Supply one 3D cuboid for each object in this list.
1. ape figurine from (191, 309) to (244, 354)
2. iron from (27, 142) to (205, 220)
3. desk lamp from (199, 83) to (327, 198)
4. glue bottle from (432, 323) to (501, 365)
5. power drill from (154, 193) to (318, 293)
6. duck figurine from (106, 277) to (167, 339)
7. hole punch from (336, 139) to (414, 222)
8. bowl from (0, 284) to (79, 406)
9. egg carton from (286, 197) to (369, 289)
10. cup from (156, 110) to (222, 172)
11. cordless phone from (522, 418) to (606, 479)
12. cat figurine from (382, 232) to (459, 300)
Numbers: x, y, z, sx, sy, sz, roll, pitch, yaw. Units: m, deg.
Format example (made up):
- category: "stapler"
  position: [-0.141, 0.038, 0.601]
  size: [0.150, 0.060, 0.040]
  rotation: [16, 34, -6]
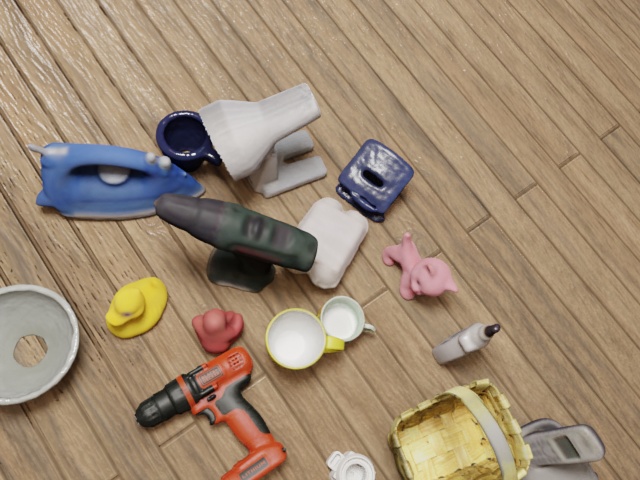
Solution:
- category: "ape figurine"
  position: [-0.156, 0.129, 0.863]
  size: [0.078, 0.092, 0.076]
  rotation: [18, 68, -2]
- category: "iron"
  position: [-0.314, -0.109, 0.897]
  size: [0.258, 0.141, 0.118]
  rotation: [0, 70, -10]
- category: "desk lamp"
  position: [-0.084, -0.159, 0.915]
  size: [0.203, 0.213, 0.118]
  rotation: [-23, 75, -16]
- category: "glue bottle"
  position: [0.233, 0.152, 0.877]
  size: [0.078, 0.173, 0.037]
  rotation: [-28, 76, -17]
- category: "power drill"
  position: [-0.123, 0.009, 0.850]
  size: [0.229, 0.208, 0.075]
  rotation: [13, 68, -5]
- category: "duck figurine"
  position: [-0.278, 0.094, 0.859]
  size: [0.077, 0.086, 0.105]
  rotation: [40, 69, 6]
- category: "hole punch"
  position: [0.094, -0.102, 0.991]
  size: [0.108, 0.091, 0.101]
  rotation: [37, 69, 5]
- category: "bowl"
  position: [-0.424, 0.152, 0.819]
  size: [0.167, 0.074, 0.167]
  rotation: [3, 70, -8]
- category: "egg carton"
  position: [0.009, 0.003, 0.949]
  size: [0.107, 0.069, 0.150]
  rotation: [29, 68, 2]
- category: "cup"
  position: [-0.210, -0.147, 0.953]
  size: [0.117, 0.095, 0.092]
  rotation: [34, 68, 4]
- category: "cordless phone"
  position: [0.360, 0.331, 0.827]
  size: [0.094, 0.185, 0.147]
  rotation: [-31, 77, -18]
- category: "cat figurine"
  position: [0.165, 0.045, 0.934]
  size: [0.067, 0.117, 0.127]
  rotation: [-25, 76, -17]
